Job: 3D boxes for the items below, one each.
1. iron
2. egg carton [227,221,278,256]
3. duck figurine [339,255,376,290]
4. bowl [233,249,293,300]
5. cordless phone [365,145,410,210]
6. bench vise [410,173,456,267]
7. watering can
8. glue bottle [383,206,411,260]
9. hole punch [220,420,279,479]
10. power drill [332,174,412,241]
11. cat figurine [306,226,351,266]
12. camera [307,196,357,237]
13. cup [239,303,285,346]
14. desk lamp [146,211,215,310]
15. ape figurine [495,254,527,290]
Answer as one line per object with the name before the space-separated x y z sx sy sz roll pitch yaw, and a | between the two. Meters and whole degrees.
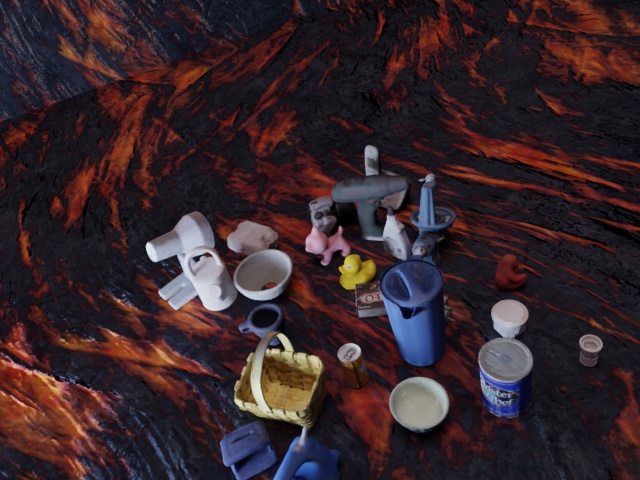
iron | -0.061 0.484 1.085 0.118 0.142 0.259 10 48 27
egg carton | -0.201 0.002 1.701 0.149 0.069 0.107 16 51 31
duck figurine | 0.096 0.073 1.517 0.104 0.086 0.077 -25 42 -9
bowl | -0.147 0.108 1.567 0.167 0.075 0.167 -9 42 9
cordless phone | 0.191 -0.187 1.692 0.147 0.185 0.094 23 55 36
bench vise | 0.292 -0.047 1.483 0.121 0.220 0.207 -6 43 12
watering can | -0.294 0.096 1.537 0.101 0.194 0.172 -40 47 -23
glue bottle | 0.199 -0.024 1.523 0.077 0.173 0.037 24 56 36
hole punch | -0.156 0.434 1.207 0.109 0.091 0.100 -26 43 -10
power drill | 0.152 -0.097 1.590 0.229 0.209 0.076 4 46 22
cat figurine | 0.015 0.006 1.592 0.128 0.118 0.067 -27 43 -11
camera | 0.040 -0.075 1.683 0.137 0.101 0.143 -16 42 0
cup | -0.135 0.223 1.425 0.118 0.095 0.091 -20 42 -3
desk lamp | -0.380 0.050 1.599 0.203 0.214 0.117 -40 47 -24
ape figurine | 0.462 0.073 1.396 0.076 0.092 0.077 -19 42 -2
